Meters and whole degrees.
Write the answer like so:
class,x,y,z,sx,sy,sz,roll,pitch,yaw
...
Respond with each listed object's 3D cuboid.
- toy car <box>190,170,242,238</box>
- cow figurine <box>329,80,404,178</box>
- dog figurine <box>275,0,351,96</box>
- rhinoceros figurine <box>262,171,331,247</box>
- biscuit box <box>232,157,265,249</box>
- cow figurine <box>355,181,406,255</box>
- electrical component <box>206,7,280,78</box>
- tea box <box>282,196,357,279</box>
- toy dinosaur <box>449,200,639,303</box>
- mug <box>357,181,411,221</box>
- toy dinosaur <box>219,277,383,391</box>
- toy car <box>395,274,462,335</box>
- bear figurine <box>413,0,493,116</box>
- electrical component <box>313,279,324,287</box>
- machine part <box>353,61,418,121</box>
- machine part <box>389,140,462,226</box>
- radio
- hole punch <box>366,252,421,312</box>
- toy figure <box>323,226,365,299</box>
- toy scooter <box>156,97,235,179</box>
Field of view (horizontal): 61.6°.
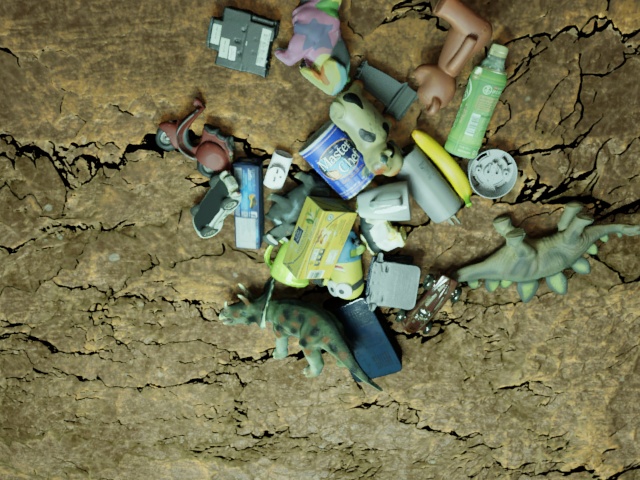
class,x,y,z,sx,sy,sz,roll,pitch,yaw
toy car,-0.228,-0.075,1.179,0.201,0.056,0.073,-44,68,44
cow figurine,0.095,-0.208,1.064,0.195,0.127,0.085,49,133,-11
dog figurine,0.016,-0.412,1.021,0.191,0.108,0.219,33,110,-9
rhinoceros figurine,-0.056,-0.066,1.179,0.190,0.073,0.112,-43,80,18
biscuit box,-0.159,-0.082,1.206,0.059,0.063,0.202,4,114,4
cow figurine,0.120,-0.049,1.199,0.098,0.068,0.167,-23,109,20
electrical component,-0.156,-0.396,1.067,0.134,0.058,0.114,17,113,-3
tea box,-0.002,-0.003,1.142,0.098,0.068,0.169,2,120,-40
toy dinosaur,0.455,0.043,1.193,0.472,0.105,0.198,-13,117,22
mug,0.129,-0.073,1.099,0.107,0.109,0.080,-7,100,14
toy dinosaur,-0.031,0.200,1.235,0.405,0.131,0.191,14,130,25
toy car,0.254,0.156,1.262,0.089,0.053,0.202,28,133,-2
bear figurine,0.231,-0.348,1.028,0.132,0.120,0.195,34,118,-7
electrical component,0.001,0.075,1.262,0.021,0.063,0.093,10,117,14
machine part,0.130,-0.307,1.096,0.139,0.039,0.084,35,118,-13
machine part,0.225,-0.120,1.149,0.079,0.079,0.243,-36,106,18
radio,0.103,0.234,1.324,0.131,0.073,0.229,-23,109,15
hole punch,0.165,0.091,1.236,0.116,0.092,0.142,8,108,0
toy figure,0.062,0.049,1.232,0.089,0.082,0.180,-7,102,-26
toy scooter,-0.252,-0.221,1.146,0.184,0.075,0.135,32,112,-5
